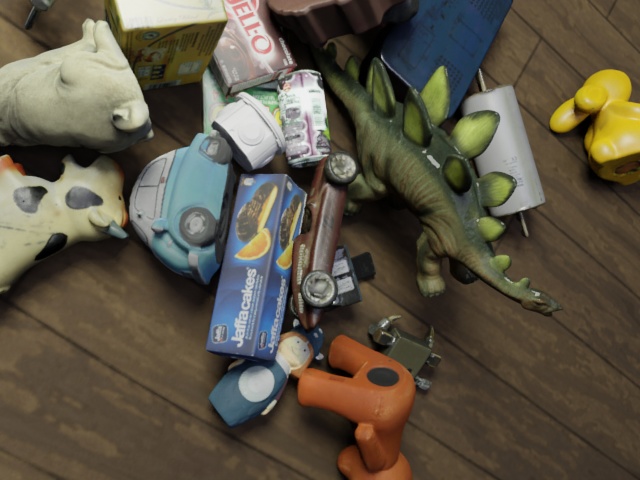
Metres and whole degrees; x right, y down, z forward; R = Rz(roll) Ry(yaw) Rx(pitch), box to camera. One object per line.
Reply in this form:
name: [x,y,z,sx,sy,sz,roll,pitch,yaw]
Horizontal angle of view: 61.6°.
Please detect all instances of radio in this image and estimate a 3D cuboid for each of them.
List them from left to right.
radio: [0.156,-0.273,0.723,0.131,0.073,0.229,33,73,-14]

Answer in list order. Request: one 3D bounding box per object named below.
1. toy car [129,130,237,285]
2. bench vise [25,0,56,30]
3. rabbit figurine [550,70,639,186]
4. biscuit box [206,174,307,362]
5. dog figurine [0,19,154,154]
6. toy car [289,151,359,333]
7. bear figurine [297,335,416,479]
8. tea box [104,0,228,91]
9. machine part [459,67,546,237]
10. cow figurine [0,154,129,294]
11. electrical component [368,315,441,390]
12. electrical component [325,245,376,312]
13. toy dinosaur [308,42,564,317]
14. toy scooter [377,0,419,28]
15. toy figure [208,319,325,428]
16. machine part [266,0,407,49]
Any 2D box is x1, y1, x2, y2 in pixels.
toy car: [-0.148,-0.038,0.571,0.103,0.109,0.161,6,74,-3]
bench vise: [-0.253,-0.337,0.542,0.223,0.129,0.240,26,67,-23]
rabbit figurine: [0.437,-0.182,0.817,0.162,0.122,0.173,3,70,-12]
biscuit box: [-0.068,0.029,0.592,0.063,0.059,0.202,3,74,22]
dog figurine: [-0.269,-0.115,0.495,0.190,0.173,0.121,-28,123,-22]
toy car: [-0.001,-0.002,0.583,0.053,0.089,0.202,16,70,-10]
bear figurine: [0.050,0.230,0.629,0.120,0.132,0.195,-36,135,-54]
tea box: [-0.161,-0.211,0.542,0.098,0.170,0.068,-16,91,-23]
machine part: [0.251,-0.120,0.742,0.079,0.079,0.243,-16,91,-22]
cow figurine: [-0.277,-0.015,0.526,0.195,0.085,0.127,-42,102,-16]
electrical component: [0.107,0.141,0.684,0.102,0.045,0.078,20,106,-16]
electrical component: [0.021,0.046,0.655,0.119,0.048,0.074,-13,90,-20]
toy dinosaur: [0.098,-0.099,0.618,0.105,0.198,0.472,-25,62,-34]
toy scooter: [0.063,-0.331,0.679,0.075,0.135,0.184,47,48,-48]
toy figure: [-0.052,0.148,0.613,0.154,0.058,0.064,-37,113,-22]
machine part: [0.025,-0.300,0.602,0.056,0.180,0.179,44,67,-53]
